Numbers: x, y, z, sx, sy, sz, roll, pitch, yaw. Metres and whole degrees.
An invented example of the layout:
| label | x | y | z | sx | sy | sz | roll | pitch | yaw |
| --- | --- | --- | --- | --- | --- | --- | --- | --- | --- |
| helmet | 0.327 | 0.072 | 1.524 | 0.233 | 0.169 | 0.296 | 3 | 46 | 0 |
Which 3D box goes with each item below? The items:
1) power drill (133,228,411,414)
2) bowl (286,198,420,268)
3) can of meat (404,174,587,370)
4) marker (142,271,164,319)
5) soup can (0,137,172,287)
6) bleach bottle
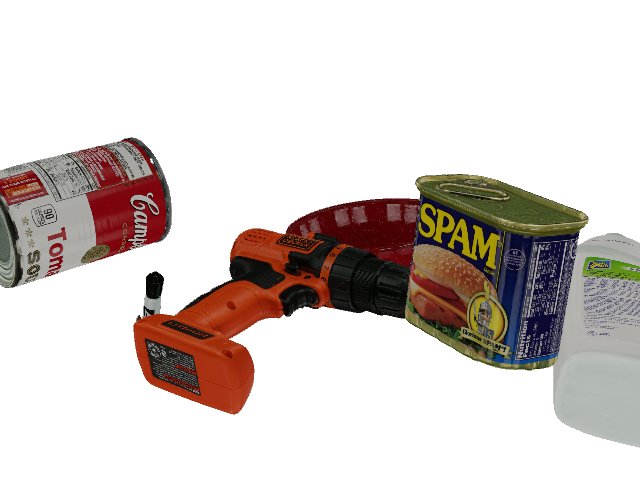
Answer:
| label | x | y | z | sx | sy | sz | roll | pitch | yaw |
| --- | --- | --- | --- | --- | --- | --- | --- | --- | --- |
| power drill | -0.033 | 0.056 | 0.812 | 0.185 | 0.057 | 0.187 | 11 | 31 | 36 |
| bowl | 0.050 | 0.008 | 1.014 | 0.162 | 0.055 | 0.162 | -7 | 17 | 2 |
| can of meat | 0.093 | 0.016 | 0.593 | 0.057 | 0.084 | 0.102 | -5 | 20 | -32 |
| marker | -0.180 | 0.082 | 1.135 | 0.020 | 0.121 | 0.020 | 8 | 36 | -6 |
| soup can | -0.150 | -0.018 | 0.641 | 0.102 | 0.068 | 0.069 | -20 | 11 | -34 |
| bleach bottle | 0.228 | 0.056 | 0.796 | 0.102 | 0.068 | 0.250 | 12 | 25 | 10 |
